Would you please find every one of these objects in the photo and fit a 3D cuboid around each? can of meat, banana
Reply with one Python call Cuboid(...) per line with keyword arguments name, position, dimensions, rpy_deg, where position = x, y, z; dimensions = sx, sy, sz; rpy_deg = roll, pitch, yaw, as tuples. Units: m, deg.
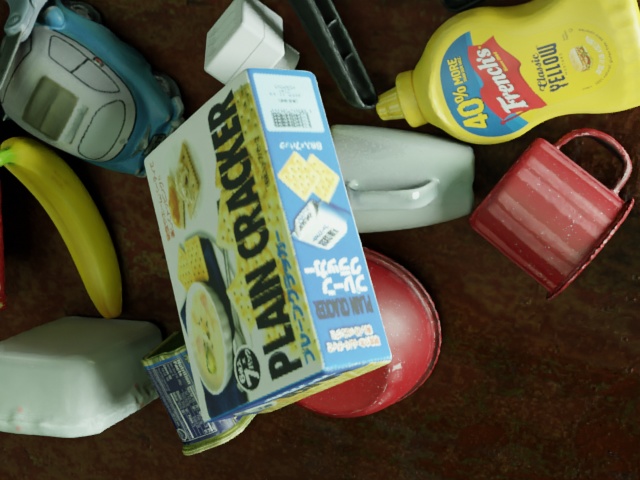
Cuboid(name="can of meat", position=(-0.092, 0.113, 0.869), dimensions=(0.058, 0.102, 0.084), rpy_deg=(-23, 97, 22))
Cuboid(name="banana", position=(-0.209, -0.019, 0.868), dimensions=(0.037, 0.069, 0.197), rpy_deg=(-5, 137, 25))

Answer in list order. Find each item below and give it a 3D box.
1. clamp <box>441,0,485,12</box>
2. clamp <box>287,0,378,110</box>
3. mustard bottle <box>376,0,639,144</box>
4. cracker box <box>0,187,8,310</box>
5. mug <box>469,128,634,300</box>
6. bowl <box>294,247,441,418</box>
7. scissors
Cuboid(name="clamp", position=(0.151, -0.194, 0.692), dimensions=(0.172, 0.120, 0.039), rpy_deg=(-20, 93, 17))
Cuboid(name="clamp", position=(-0.017, -0.196, 0.753), dimensions=(0.210, 0.036, 0.165), rpy_deg=(28, 124, 19))
Cuboid(name="mustard bottle", position=(0.130, -0.119, 0.750), dimensions=(0.192, 0.058, 0.096), rpy_deg=(-14, 114, 21))
Cuboid(name="cracker box", position=(-0.323, -0.058, 0.864), dimensions=(0.164, 0.071, 0.214), rpy_deg=(21, 117, 43))
Cuboid(name="mug", position=(0.168, -0.027, 0.757), dimensions=(0.081, 0.093, 0.117), rpy_deg=(40, 100, 6))
Cuboid(name="bowl", position=(0.012, 0.085, 0.837), dimensions=(0.162, 0.055, 0.162), rpy_deg=(5, 119, 9))
Cuboid(name="scissors", position=(-0.235, -0.165, 0.798), dimensions=(0.096, 0.201, 0.016), rpy_deg=(6, 152, 35))
